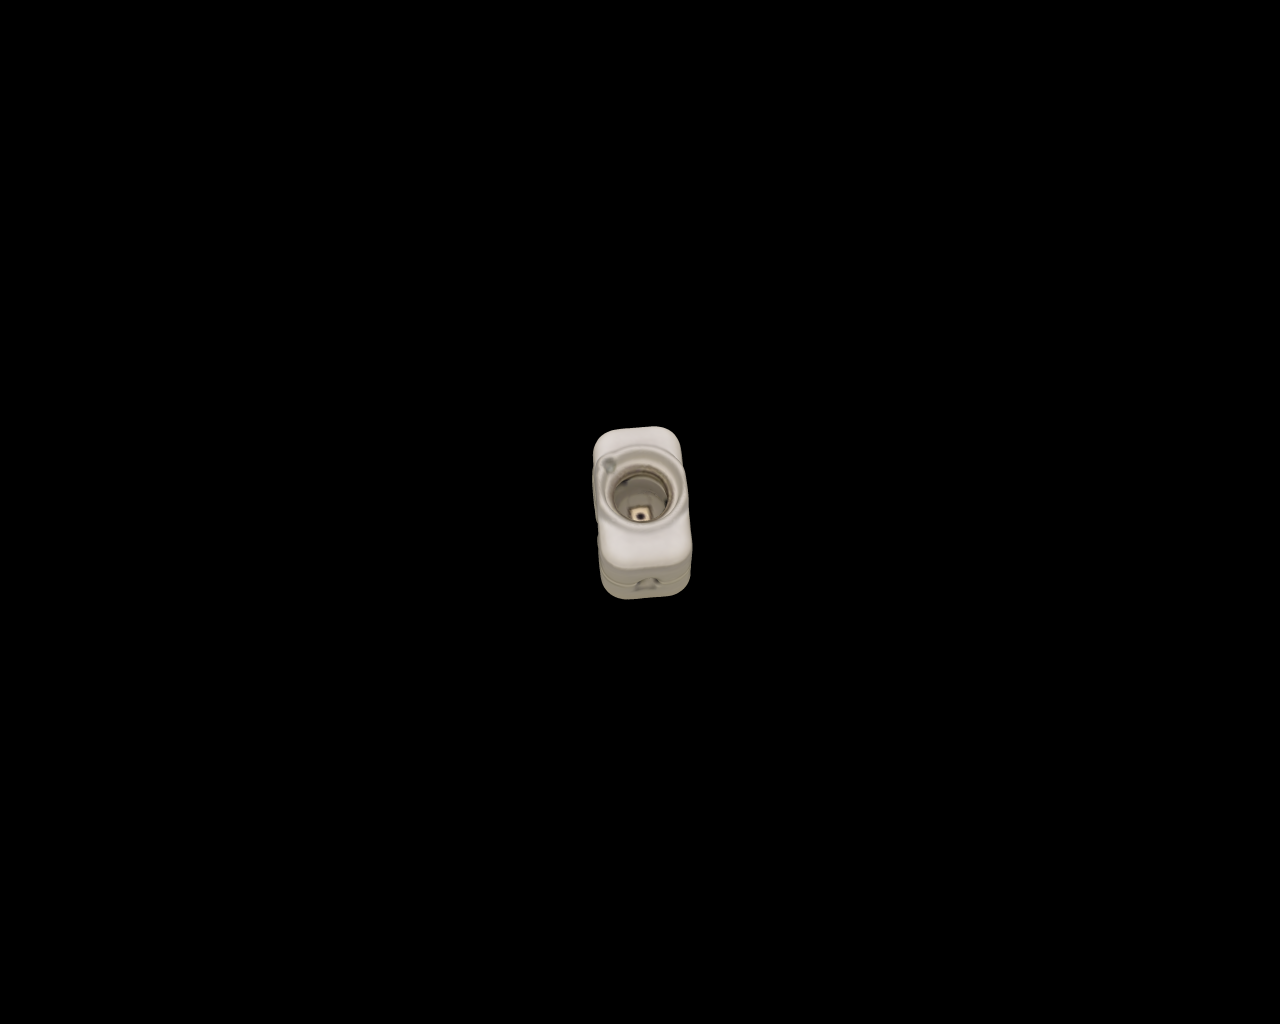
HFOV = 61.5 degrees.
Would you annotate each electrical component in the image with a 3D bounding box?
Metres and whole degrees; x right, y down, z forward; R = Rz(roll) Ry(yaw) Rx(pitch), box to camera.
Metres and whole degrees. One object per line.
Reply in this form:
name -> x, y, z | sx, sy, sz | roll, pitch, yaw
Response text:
electrical component -> 0.001, -0.003, 0.650 | 0.054, 0.095, 0.059 | -4, -28, -2
